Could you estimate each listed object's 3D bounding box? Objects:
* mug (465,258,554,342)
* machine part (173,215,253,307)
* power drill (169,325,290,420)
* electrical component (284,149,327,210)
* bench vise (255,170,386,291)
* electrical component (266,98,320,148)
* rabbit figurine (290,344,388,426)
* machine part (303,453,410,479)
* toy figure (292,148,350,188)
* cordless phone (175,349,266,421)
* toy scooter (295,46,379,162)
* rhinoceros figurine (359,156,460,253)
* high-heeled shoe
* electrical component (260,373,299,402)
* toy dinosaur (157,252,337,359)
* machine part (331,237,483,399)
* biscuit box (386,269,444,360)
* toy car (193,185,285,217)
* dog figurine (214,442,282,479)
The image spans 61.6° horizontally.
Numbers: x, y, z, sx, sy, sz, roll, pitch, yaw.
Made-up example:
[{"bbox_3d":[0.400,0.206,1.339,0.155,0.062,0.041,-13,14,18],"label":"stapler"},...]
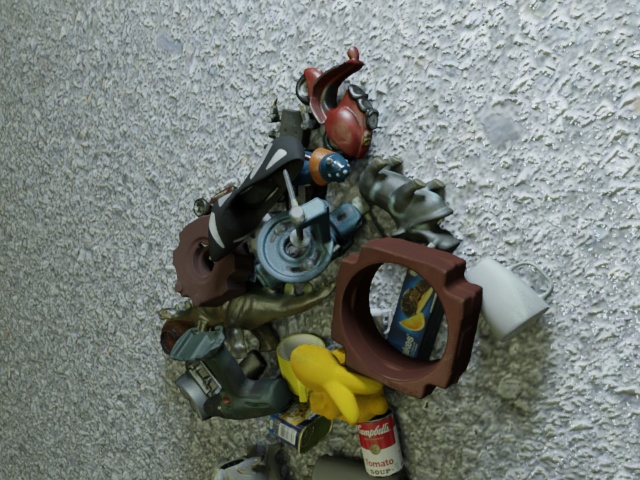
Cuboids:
[{"bbox_3d":[0.264,0.071,0.761,0.109,0.080,0.107,-48,64,22],"label":"mug"},{"bbox_3d":[-0.204,0.038,1.003,0.180,0.056,0.179,-5,81,35],"label":"machine part"},{"bbox_3d":[-0.183,0.257,0.988,0.232,0.086,0.207,-12,117,36],"label":"power drill"},{"bbox_3d":[-0.026,-0.099,0.950,0.075,0.048,0.119,11,106,32],"label":"electrical component"},{"bbox_3d":[-0.007,-0.011,0.831,0.224,0.240,0.129,-25,72,-6],"label":"bench vise"},{"bbox_3d":[-0.051,-0.204,0.948,0.102,0.045,0.078,26,111,29],"label":"electrical component"},{"bbox_3d":[0.023,0.233,0.867,0.122,0.173,0.163,-51,33,-9],"label":"rabbit figurine"},{"bbox_3d":[0.072,0.439,0.963,0.243,0.079,0.079,-3,97,36],"label":"machine part"},{"bbox_3d":[-0.010,-0.117,0.865,0.155,0.064,0.058,5,74,42],"label":"toy figure"},{"bbox_3d":[-0.206,0.276,1.138,0.147,0.088,0.184,47,110,19],"label":"cordless phone"},{"bbox_3d":[0.039,-0.225,0.860,0.135,0.075,0.184,-43,71,40],"label":"toy scooter"},{"bbox_3d":[0.136,-0.050,0.829,0.190,0.073,0.112,42,118,22],"label":"rhinoceros figurine"},{"bbox_3d":[-0.100,-0.052,0.850,0.248,0.086,0.145,-65,32,10],"label":"high-heeled shoe"},{"bbox_3d":[-0.068,0.279,1.037,0.094,0.063,0.021,17,114,22],"label":"electrical component"},{"bbox_3d":[-0.150,0.127,1.046,0.472,0.105,0.198,-5,93,31],"label":"toy dinosaur"},{"bbox_3d":[0.123,0.107,0.781,0.202,0.087,0.200,17,109,32],"label":"machine part"},{"bbox_3d":[0.153,0.133,0.857,0.059,0.063,0.202,25,112,31],"label":"biscuit box"},{"bbox_3d":[-0.155,-0.079,1.018,0.202,0.089,0.053,-9,93,37],"label":"toy car"},{"bbox_3d":[-0.129,0.522,1.067,0.121,0.172,0.190,-23,78,46],"label":"dog figurine"}]
